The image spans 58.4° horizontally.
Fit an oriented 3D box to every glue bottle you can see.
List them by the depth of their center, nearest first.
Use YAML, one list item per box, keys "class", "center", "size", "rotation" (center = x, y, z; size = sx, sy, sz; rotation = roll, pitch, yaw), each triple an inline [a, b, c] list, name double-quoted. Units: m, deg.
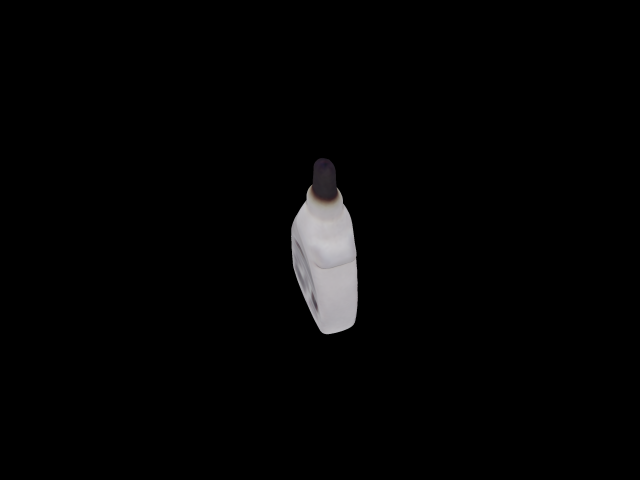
- class: "glue bottle"
  center: [0.004, 0.001, 0.400]
  size: [0.037, 0.173, 0.078]
  rotation: [-18, 61, -10]
